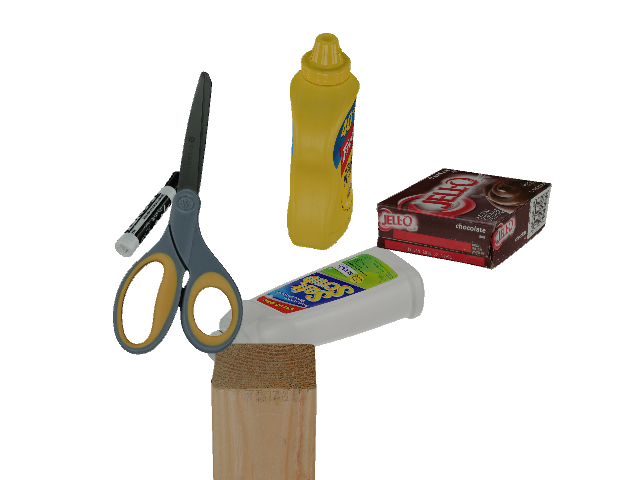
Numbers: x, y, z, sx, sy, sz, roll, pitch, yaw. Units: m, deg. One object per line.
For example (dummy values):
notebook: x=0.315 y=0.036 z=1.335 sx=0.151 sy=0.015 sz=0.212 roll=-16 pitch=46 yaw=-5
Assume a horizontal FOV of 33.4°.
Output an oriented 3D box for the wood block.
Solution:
wood block: x=-0.050 y=0.203 z=0.951 sx=0.090 sy=0.206 sz=0.091 roll=0 pitch=20 yaw=-2

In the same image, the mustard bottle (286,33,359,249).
mustard bottle: x=0.002 y=-0.091 z=0.925 sx=0.058 sy=0.192 sz=0.096 roll=10 pitch=41 yaw=10

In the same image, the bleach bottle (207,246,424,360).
bleach bottle: x=-0.011 y=0.083 z=1.205 sx=0.250 sy=0.068 sz=0.103 roll=-20 pitch=36 yaw=-28

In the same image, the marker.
marker: x=-0.163 y=-0.029 z=1.048 sx=0.020 sy=0.020 sz=0.121 roll=0 pitch=39 yaw=30

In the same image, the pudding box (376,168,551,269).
pudding box: x=0.105 y=-0.018 z=0.771 sx=0.090 sy=0.039 sz=0.113 roll=12 pitch=20 yaw=29

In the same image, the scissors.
scissors: x=-0.077 y=-0.010 z=0.736 sx=0.096 sy=0.201 sz=0.016 roll=23 pitch=-10 yaw=0
